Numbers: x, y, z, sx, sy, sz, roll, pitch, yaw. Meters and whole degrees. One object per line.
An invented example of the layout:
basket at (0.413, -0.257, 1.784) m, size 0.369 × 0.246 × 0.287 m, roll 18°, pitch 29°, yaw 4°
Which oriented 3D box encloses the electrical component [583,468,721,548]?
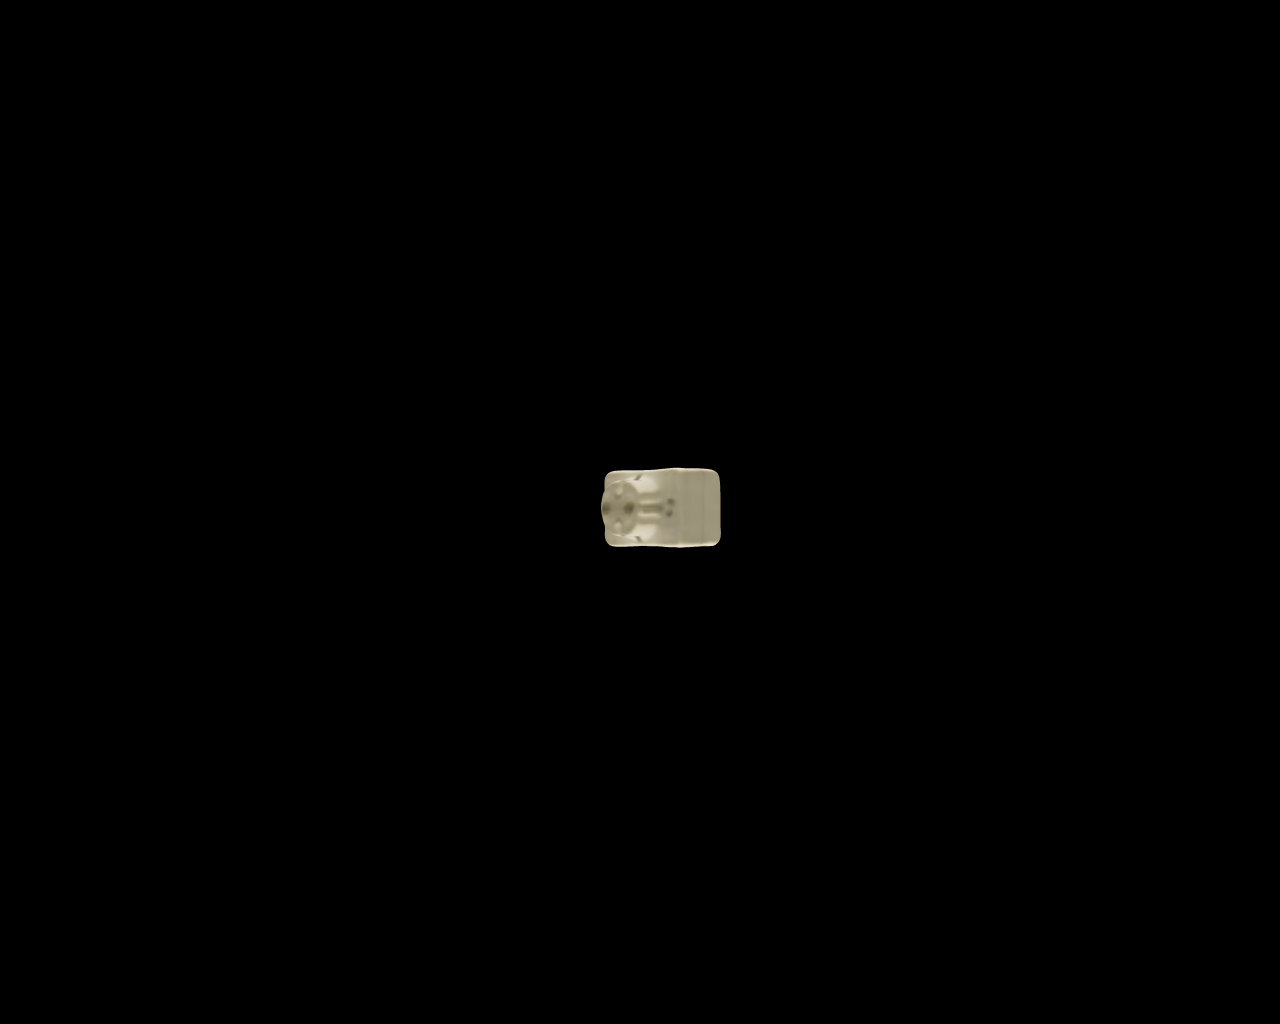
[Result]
electrical component at (0.001, -0.003, 0.650) m, size 0.065 × 0.047 × 0.077 m, roll 0°, pitch 0°, yaw 44°
